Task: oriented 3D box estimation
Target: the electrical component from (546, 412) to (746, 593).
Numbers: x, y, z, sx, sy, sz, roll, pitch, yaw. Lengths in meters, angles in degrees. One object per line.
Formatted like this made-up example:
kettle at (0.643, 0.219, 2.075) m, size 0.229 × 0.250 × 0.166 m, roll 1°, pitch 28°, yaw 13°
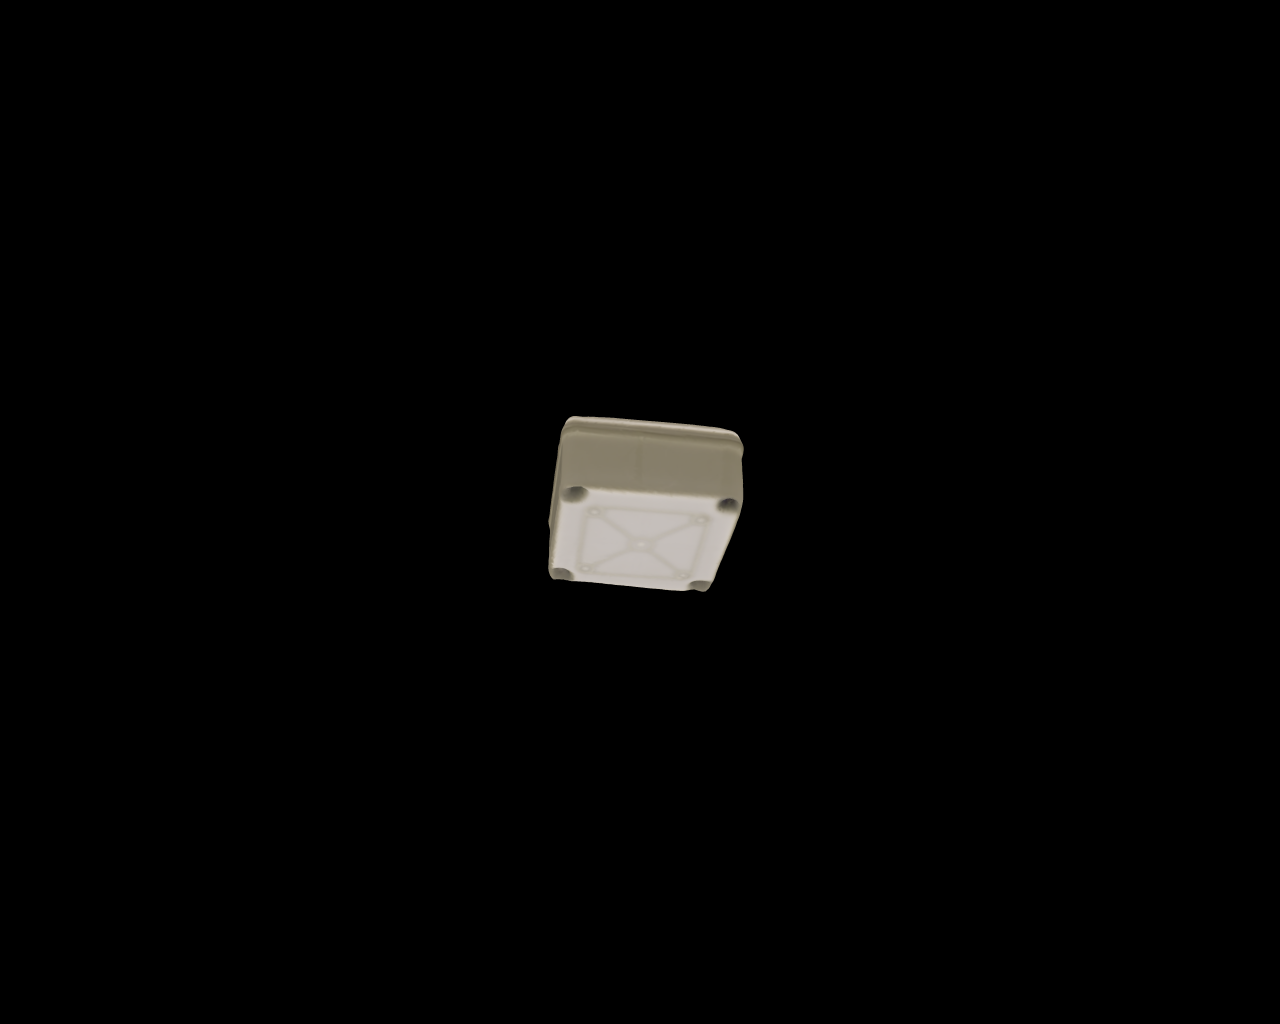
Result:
electrical component at (0.001, -0.003, 0.650) m, size 0.109 × 0.056 × 0.108 m, roll 5°, pitch -35°, yaw -7°
